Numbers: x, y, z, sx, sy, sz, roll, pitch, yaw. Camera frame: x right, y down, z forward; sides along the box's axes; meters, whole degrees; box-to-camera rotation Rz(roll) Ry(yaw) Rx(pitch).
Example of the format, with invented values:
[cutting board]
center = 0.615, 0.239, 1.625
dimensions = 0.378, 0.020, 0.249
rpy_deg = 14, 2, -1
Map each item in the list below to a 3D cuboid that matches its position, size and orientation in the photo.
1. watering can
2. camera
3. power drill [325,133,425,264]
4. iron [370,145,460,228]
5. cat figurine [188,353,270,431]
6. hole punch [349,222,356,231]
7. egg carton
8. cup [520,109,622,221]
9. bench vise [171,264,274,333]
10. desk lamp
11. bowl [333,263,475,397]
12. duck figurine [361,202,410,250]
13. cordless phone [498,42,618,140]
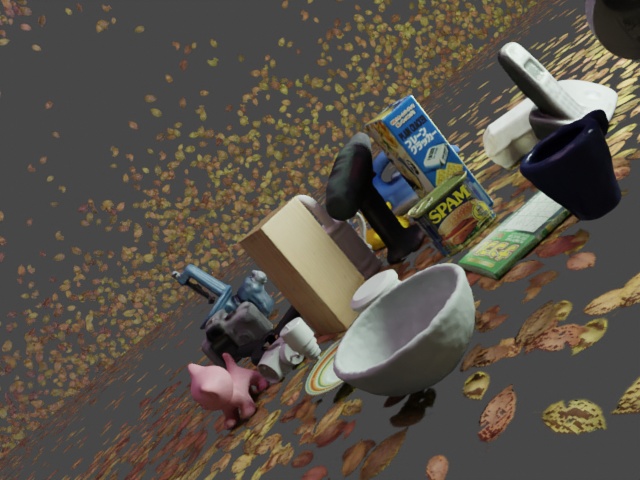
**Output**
[watering can]
center = 0.011, 0.003, 1.035
dimensions = 0.100, 0.194, 0.173
rpy_deg = -31, 13, 41
[camera]
center = -0.180, 0.184, 1.232
dimensions = 0.143, 0.101, 0.137
rpy_deg = -38, 10, 11
[power drill]
center = 0.095, -0.072, 1.007
dimensions = 0.075, 0.208, 0.230
rpy_deg = -34, 11, 33
[iron]
center = 0.171, -0.142, 1.247
dimensions = 0.258, 0.141, 0.119
rpy_deg = -35, 11, 27
[cat figurine]
center = -0.149, 0.222, 0.879
dimensions = 0.067, 0.118, 0.128
rpy_deg = -36, 10, 22
[hole punch]
center = 0.026, -0.001, 1.313
dimensions = 0.108, 0.091, 0.101
rpy_deg = -32, 13, 41
[egg carton]
center = 0.353, -0.192, 0.989
dimensions = 0.150, 0.069, 0.107
rpy_deg = -36, 10, 21
[cup]
center = 0.289, -0.078, 0.625
dimensions = 0.118, 0.095, 0.091
rpy_deg = -42, 10, -14
[bench vise]
center = -0.226, 0.121, 1.338
dimensions = 0.207, 0.220, 0.121
rpy_deg = -40, 10, -2
[desk lamp]
center = 0.391, -0.251, 0.668
dimensions = 0.117, 0.213, 0.203
rpy_deg = -35, 11, 29
[bowl]
center = 0.098, 0.104, 0.589
dimensions = 0.167, 0.075, 0.167
rpy_deg = -39, 9, 8
[duck figurine]
center = 0.116, -0.036, 1.139
dimensions = 0.104, 0.086, 0.078
rpy_deg = -33, 12, 37
[cordless phone]
center = 0.342, -0.228, 0.837
dimensions = 0.094, 0.185, 0.148
rpy_deg = -30, 14, 47
